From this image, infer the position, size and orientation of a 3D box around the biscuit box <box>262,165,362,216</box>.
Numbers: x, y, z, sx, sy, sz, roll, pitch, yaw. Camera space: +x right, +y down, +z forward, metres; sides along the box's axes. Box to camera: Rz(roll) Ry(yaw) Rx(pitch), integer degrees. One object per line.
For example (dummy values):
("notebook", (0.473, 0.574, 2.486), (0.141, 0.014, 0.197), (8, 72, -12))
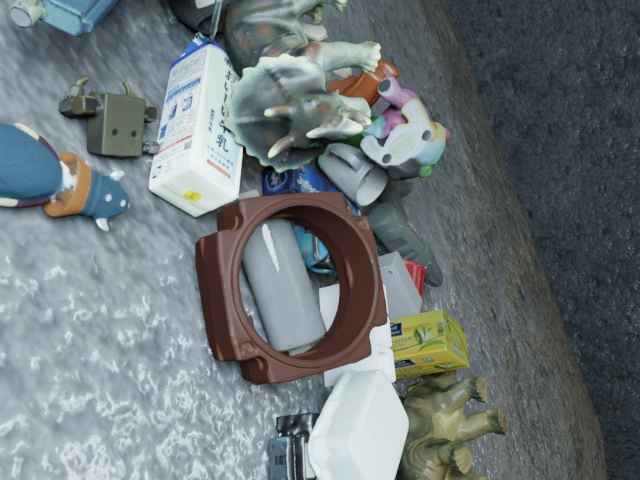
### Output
("biscuit box", (-0.006, -0.053, 0.838), (0.202, 0.063, 0.059), (33, 47, -49))

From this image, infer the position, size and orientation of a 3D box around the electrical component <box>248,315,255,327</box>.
("electrical component", (-0.101, 0.114, 0.628), (0.063, 0.021, 0.094), (-7, 82, -60))

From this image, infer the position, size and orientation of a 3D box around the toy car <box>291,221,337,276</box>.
("toy car", (-0.002, -0.002, 0.775), (0.161, 0.103, 0.109), (27, 63, -63))

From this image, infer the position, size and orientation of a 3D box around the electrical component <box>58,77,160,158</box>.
("electrical component", (-0.213, -0.125, 0.553), (0.102, 0.045, 0.078), (-22, 123, -58))

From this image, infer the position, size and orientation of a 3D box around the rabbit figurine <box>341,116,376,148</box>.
("rabbit figurine", (0.058, -0.199, 0.978), (0.170, 0.121, 0.159), (11, 60, -42))

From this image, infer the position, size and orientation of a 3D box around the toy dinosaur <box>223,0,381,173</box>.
("toy dinosaur", (-0.049, -0.239, 0.652), (0.192, 0.131, 0.405), (-12, 62, -24))

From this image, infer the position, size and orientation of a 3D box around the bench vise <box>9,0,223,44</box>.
("bench vise", (-0.203, -0.260, 0.517), (0.223, 0.129, 0.241), (27, 47, -17))

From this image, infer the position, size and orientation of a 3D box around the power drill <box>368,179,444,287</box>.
("power drill", (0.162, -0.031, 1.065), (0.231, 0.086, 0.207), (38, 39, -42))

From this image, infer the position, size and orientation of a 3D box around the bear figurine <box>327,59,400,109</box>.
("bear figurine", (0.013, -0.286, 0.886), (0.196, 0.132, 0.120), (46, 31, 2))

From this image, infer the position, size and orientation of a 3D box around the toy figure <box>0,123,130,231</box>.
("toy figure", (-0.234, -0.054, 0.460), (0.058, 0.064, 0.154), (44, 10, 31))

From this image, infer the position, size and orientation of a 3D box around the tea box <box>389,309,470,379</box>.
("tea box", (0.137, 0.171, 0.850), (0.098, 0.170, 0.068), (36, 46, -44))

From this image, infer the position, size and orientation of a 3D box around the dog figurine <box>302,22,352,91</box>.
("dog figurine", (-0.048, -0.222, 0.815), (0.121, 0.190, 0.172), (-24, 76, -18))

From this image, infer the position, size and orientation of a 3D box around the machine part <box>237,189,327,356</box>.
("machine part", (-0.052, 0.052, 0.690), (0.079, 0.079, 0.243), (-18, 90, -61))

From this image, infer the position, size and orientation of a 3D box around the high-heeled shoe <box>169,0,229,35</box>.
("high-heeled shoe", (-0.104, -0.324, 0.775), (0.248, 0.086, 0.145), (2, 51, -41))

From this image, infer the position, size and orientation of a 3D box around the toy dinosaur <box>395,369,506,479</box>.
("toy dinosaur", (0.171, 0.273, 0.823), (0.471, 0.199, 0.105), (-35, 104, -59))

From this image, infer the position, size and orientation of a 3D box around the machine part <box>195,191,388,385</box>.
("machine part", (-0.028, 0.050, 0.609), (0.201, 0.087, 0.201), (-7, 83, -31))

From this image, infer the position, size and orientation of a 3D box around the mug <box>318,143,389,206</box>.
("mug", (0.044, -0.118, 0.879), (0.081, 0.107, 0.109), (-55, 148, 0))

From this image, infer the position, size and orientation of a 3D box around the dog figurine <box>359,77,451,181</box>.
("dog figurine", (0.151, -0.158, 0.857), (0.219, 0.108, 0.192), (14, 36, -54))

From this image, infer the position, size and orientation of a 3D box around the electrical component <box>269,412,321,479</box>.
("electrical component", (-0.009, 0.274, 0.664), (0.134, 0.058, 0.115), (31, 47, -49))
